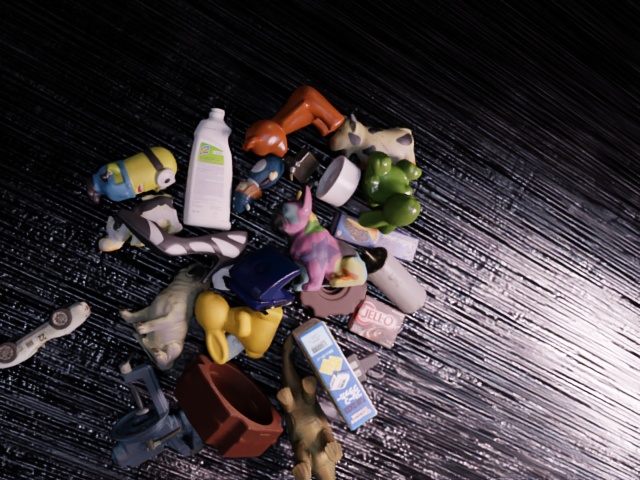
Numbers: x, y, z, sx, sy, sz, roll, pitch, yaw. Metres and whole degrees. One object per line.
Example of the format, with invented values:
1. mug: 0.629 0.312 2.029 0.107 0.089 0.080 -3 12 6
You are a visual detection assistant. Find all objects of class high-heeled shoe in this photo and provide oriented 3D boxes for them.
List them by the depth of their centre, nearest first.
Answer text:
1. high-heeled shoe: -0.263 -0.022 1.067 0.248 0.086 0.145 41 69 -20

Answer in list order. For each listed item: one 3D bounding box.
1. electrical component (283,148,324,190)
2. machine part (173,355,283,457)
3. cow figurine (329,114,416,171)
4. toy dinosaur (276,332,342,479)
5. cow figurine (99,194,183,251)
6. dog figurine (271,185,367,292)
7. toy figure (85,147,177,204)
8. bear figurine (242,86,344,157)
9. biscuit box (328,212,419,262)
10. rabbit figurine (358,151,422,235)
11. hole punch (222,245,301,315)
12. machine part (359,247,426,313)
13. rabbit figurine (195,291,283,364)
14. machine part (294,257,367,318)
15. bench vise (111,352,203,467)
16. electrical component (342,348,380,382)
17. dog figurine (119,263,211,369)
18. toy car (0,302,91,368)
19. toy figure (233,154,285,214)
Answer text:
1. electrical component: -0.035 -0.152 1.179 0.078 0.045 0.102 -42 138 -4
2. machine part: -0.185 0.336 1.084 0.087 0.200 0.202 -47 58 4
3. cow figurine: 0.117 -0.220 1.214 0.195 0.085 0.127 -4 100 -12
4. toy dinosaur: -0.014 0.428 1.146 0.105 0.198 0.471 -13 85 -5
5. cow figurine: -0.377 -0.036 1.104 0.167 0.068 0.098 -17 91 -16
6. dog figurine: -0.002 -0.003 1.126 0.192 0.108 0.219 -6 90 -12
7. toy figure: -0.380 -0.132 1.089 0.180 0.082 0.089 -17 99 -15
8. bear figurine: -0.065 -0.232 1.147 0.132 0.120 0.196 45 82 -10
9. biscuit box: 0.123 -0.006 1.237 0.203 0.059 0.062 18 88 -15
10. rabbit figurine: 0.145 -0.086 1.142 0.121 0.170 0.159 20 120 -29
11. hole punch: -0.112 0.075 1.069 0.116 0.142 0.092 -12 129 -45
12. machine part: 0.168 0.092 1.218 0.079 0.079 0.243 -50 123 -7
13. rabbit figurine: -0.183 0.168 1.117 0.173 0.122 0.162 24 102 -18
14. machine part: 0.024 0.092 1.219 0.179 0.056 0.179 -1 93 -15
15. bench vise: -0.337 0.348 1.106 0.224 0.129 0.240 -21 104 -12
16. electrical component: 0.075 0.292 1.245 0.119 0.048 0.074 -30 100 -12
17. dog figurine: -0.292 0.159 1.128 0.190 0.121 0.172 -35 135 -27
18. toy car: -0.553 0.188 1.065 0.202 0.073 0.056 -34 99 -11
19. toy figure: -0.138 -0.121 1.154 0.058 0.064 0.154 44 67 -8
